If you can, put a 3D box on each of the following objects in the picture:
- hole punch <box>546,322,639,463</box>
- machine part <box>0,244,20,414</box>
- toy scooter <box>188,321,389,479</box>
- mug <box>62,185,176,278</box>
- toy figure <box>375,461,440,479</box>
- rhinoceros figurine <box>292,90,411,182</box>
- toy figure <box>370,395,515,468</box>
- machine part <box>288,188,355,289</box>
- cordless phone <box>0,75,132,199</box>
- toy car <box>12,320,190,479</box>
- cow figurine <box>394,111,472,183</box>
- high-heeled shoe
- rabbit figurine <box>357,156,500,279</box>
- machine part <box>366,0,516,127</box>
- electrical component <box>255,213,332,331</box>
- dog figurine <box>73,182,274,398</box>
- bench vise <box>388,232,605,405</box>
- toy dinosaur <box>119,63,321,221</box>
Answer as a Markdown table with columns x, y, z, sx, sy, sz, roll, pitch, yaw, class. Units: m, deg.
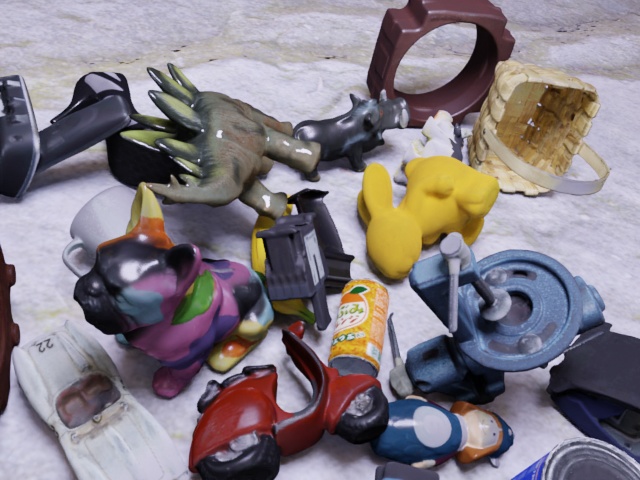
| x | y | z | sx | sy | sz | roll | pitch | yaw | class |
| --- | --- | --- | --- | --- | --- | --- | --- | --- | --- |
| 0.325 | 0.165 | 0.589 | 0.142 | 0.092 | 0.116 | -33 | 35 | -32 | hole punch |
| -0.294 | 0.069 | 0.443 | 0.056 | 0.179 | 0.179 | -3 | 50 | -20 | machine part |
| -0.039 | 0.143 | 0.498 | 0.184 | 0.075 | 0.135 | -17 | 49 | -13 | toy scooter |
| -0.210 | 0.009 | 0.578 | 0.107 | 0.080 | 0.109 | 39 | 47 | 7 | mug |
| 0.048 | 0.268 | 0.417 | 0.089 | 0.082 | 0.180 | 3 | 53 | 14 | toy figure |
| 0.041 | -0.157 | 0.771 | 0.190 | 0.112 | 0.073 | -20 | 54 | -19 | rhinoceros figurine |
| 0.125 | 0.189 | 0.524 | 0.154 | 0.058 | 0.064 | 6 | 87 | -12 | toy figure |
| -0.001 | -0.002 | 0.650 | 0.084 | 0.039 | 0.139 | 7 | 55 | -38 | machine part |
| -0.324 | -0.148 | 0.640 | 0.184 | 0.088 | 0.147 | -27 | 58 | -5 | cordless phone |
| -0.193 | 0.155 | 0.467 | 0.073 | 0.056 | 0.202 | -31 | 62 | -34 | toy car |
| 0.186 | -0.133 | 0.816 | 0.098 | 0.068 | 0.167 | 32 | 52 | 7 | cow figurine |
| -0.233 | -0.152 | 0.714 | 0.249 | 0.086 | 0.145 | 26 | 44 | 11 | high-heeled shoe |
| 0.118 | -0.032 | 0.682 | 0.162 | 0.121 | 0.173 | 40 | 70 | 11 | rabbit figurine |
| 0.187 | -0.284 | 0.860 | 0.201 | 0.200 | 0.087 | -1 | 47 | -15 | machine part |
| -0.022 | 0.036 | 0.566 | 0.048 | 0.119 | 0.075 | -6 | 17 | 19 | electrical component |
| -0.116 | 0.040 | 0.482 | 0.191 | 0.219 | 0.108 | -25 | 63 | -31 | dog figurine |
| 0.141 | 0.072 | 0.502 | 0.224 | 0.240 | 0.129 | -19 | 51 | 25 | bench vise |
| -0.109 | -0.103 | 0.588 | 0.198 | 0.105 | 0.472 | 23 | 14 | -22 | toy dinosaur |
